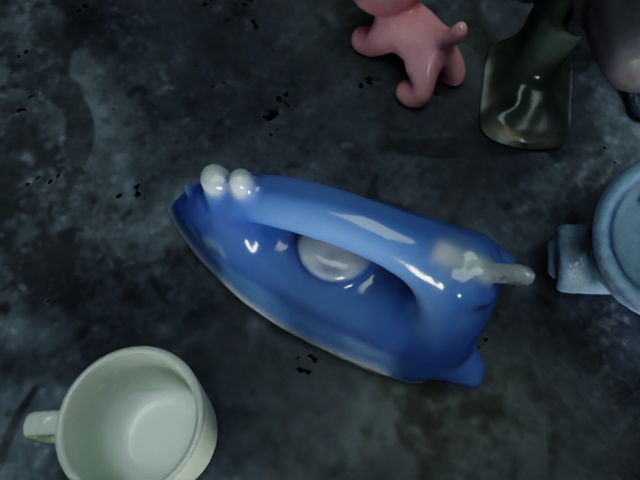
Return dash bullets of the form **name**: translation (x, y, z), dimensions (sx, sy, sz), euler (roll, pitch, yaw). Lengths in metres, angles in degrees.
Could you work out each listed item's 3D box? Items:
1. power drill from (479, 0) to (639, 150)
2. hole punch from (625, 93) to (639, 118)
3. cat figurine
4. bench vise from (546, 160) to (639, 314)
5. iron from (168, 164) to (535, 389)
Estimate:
- **power drill**: translation (0.174, -0.151, 0.388), dimensions (0.075, 0.208, 0.230), euler (9, 71, 3)
- **hole punch**: translation (0.298, -0.161, 0.455), dimensions (0.108, 0.091, 0.101), euler (-8, 72, -3)
- **cat figurine**: translation (0.066, -0.185, 0.446), dimensions (0.067, 0.118, 0.127), euler (-38, 76, -12)
- **bench vise**: translation (0.268, -0.014, 0.337), dimensions (0.207, 0.220, 0.121), euler (-11, 72, -4)
- **iron**: translation (0.003, 0.001, 0.370), dimensions (0.258, 0.141, 0.119), euler (20, 72, 6)
